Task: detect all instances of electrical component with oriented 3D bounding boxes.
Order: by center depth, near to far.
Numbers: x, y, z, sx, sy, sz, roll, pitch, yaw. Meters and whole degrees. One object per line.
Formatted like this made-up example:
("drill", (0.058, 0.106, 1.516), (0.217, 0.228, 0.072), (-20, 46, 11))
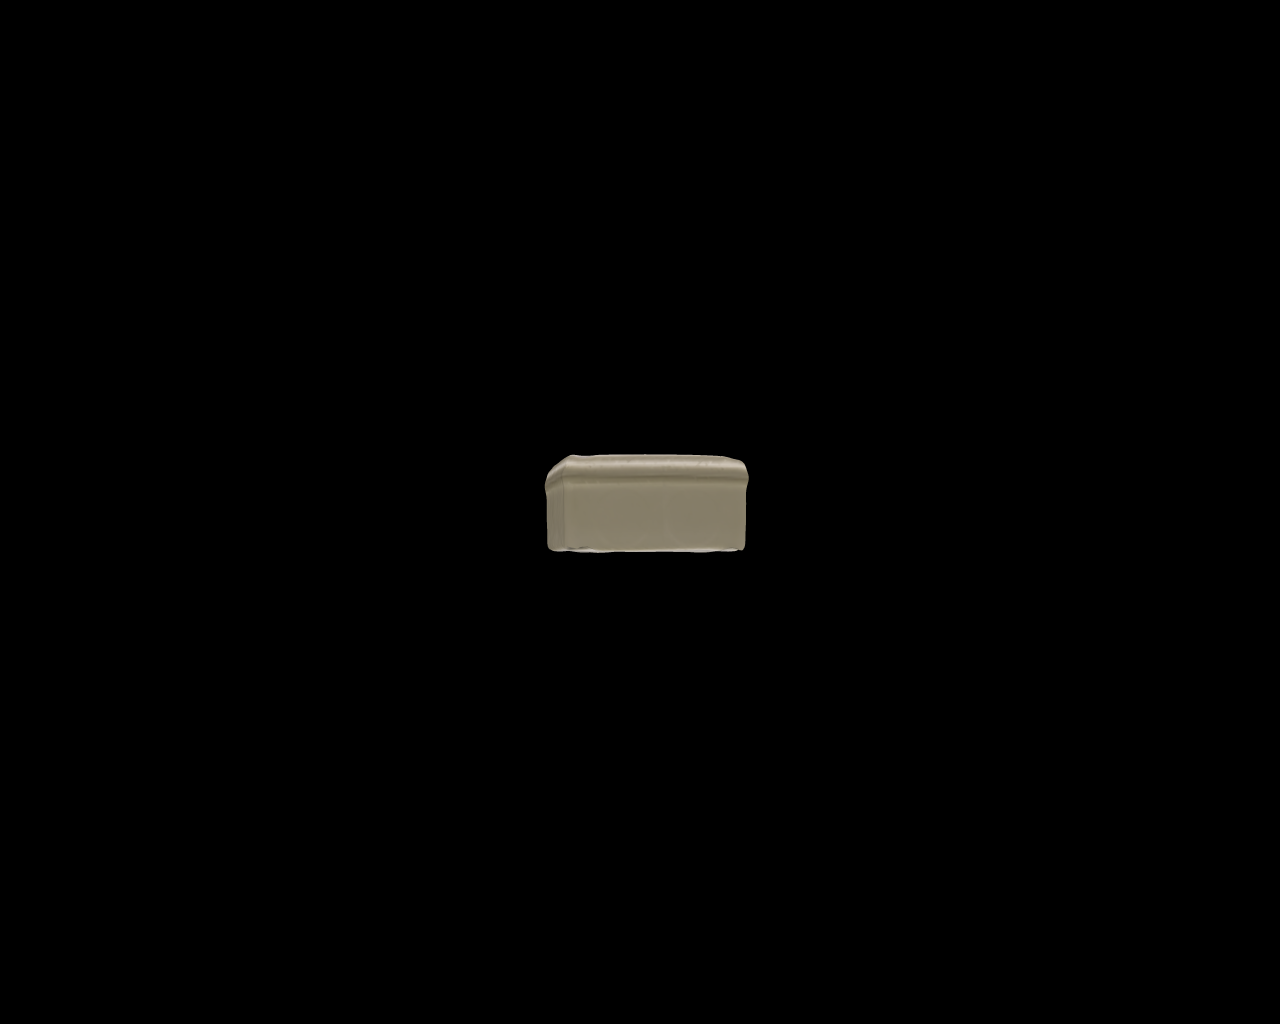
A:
("electrical component", (0.001, -0.003, 0.650), (0.109, 0.056, 0.108), (0, -2, -11))
